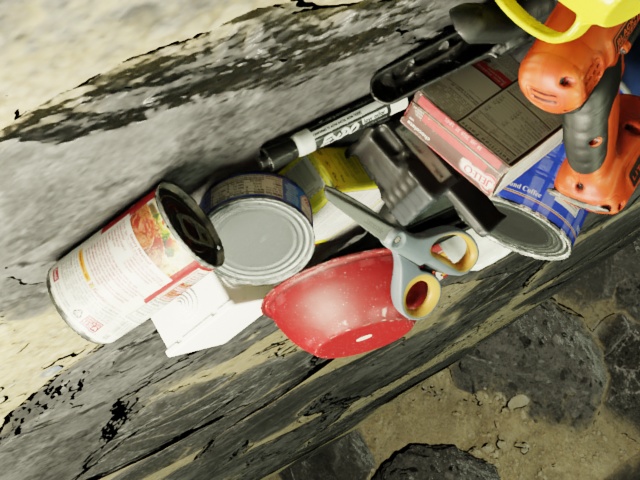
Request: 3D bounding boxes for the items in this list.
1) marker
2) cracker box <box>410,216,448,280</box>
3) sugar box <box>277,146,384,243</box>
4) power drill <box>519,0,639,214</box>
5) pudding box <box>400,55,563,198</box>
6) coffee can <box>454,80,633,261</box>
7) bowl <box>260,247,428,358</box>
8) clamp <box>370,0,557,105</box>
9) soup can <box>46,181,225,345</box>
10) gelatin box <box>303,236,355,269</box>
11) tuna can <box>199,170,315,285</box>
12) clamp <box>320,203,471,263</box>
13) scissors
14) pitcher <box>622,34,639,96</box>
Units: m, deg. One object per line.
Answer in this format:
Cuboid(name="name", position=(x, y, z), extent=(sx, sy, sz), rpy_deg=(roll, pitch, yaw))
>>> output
Cuboid(name="marker", position=(0.009, -0.079, 0.763), extent=(0.121, 0.020, 0.020), rpy_deg=(-27, 166, -18))
Cuboid(name="cracker box", position=(0.151, -0.021, 1.164), extent=(0.164, 0.072, 0.213), rpy_deg=(-30, 167, -3))
Cuboid(name="sugar box", position=(0.014, -0.037, 0.875), extent=(0.093, 0.048, 0.175), rpy_deg=(-38, 169, 28))
Cuboid(name="power drill", position=(0.204, -0.122, 0.742), extent=(0.184, 0.057, 0.187), rpy_deg=(-53, 146, -19))
Cuboid(name="pudding box", position=(0.128, -0.091, 0.793), extent=(0.113, 0.090, 0.039), rpy_deg=(-35, 162, -39))
Cuboid(name="coffee can", position=(0.187, -0.069, 0.883), extent=(0.140, 0.103, 0.103), rpy_deg=(-63, 173, -15))
Cuboid(name="bowl", position=(0.032, 0.063, 0.945), extent=(0.162, 0.055, 0.162), rpy_deg=(-15, 159, -6))
Cuboid(name="clamp", position=(0.114, -0.141, 0.738), extent=(0.171, 0.039, 0.120), rpy_deg=(-22, 180, -39))
Cuboid(name="soup can", position=(-0.124, 0.017, 0.718), extent=(0.102, 0.068, 0.068), rpy_deg=(-35, 166, 15))
Cuboid(name="gelatin box", position=(-0.007, 0.001, 0.996), extent=(0.073, 0.030, 0.089), rpy_deg=(-18, 162, -49))
Cuboid(name="tuna can", position=(-0.047, -0.009, 0.772), extent=(0.086, 0.034, 0.086), rpy_deg=(-2, 134, -2))
Cuboid(name="clamp", position=(0.052, 0.009, 0.956), extent=(0.210, 0.036, 0.164), rpy_deg=(-33, 161, 32))
Cuboid(name="scissors", position=(0.054, 0.016, 0.847), extent=(0.201, 0.016, 0.096), rpy_deg=(10, 111, -44))
Cuboid(name="pitcher", position=(0.338, -0.150, 0.993), extent=(0.149, 0.145, 0.243), rpy_deg=(-5, 168, -1))
